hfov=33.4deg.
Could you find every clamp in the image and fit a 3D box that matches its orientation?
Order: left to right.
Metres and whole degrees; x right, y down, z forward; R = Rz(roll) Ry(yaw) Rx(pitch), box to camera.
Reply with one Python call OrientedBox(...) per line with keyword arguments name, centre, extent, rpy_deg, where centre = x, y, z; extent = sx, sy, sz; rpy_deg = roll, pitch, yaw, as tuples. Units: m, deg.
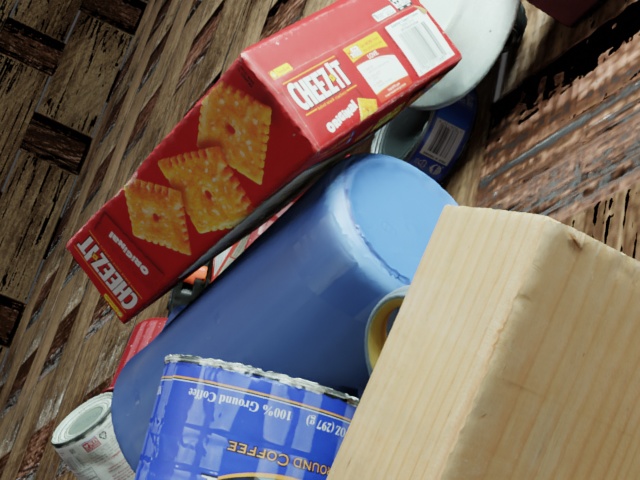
OrientedBox(name="clamp", centre=(-0.129, 0.070, 1.021), extent=(0.171, 0.039, 0.120), rpy_deg=(106, 171, -73))

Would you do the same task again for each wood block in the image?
OrientedBox(name="wood block", centre=(0.063, 0.098, 0.424), extent=(0.206, 0.090, 0.090), rpy_deg=(-66, 18, -3))

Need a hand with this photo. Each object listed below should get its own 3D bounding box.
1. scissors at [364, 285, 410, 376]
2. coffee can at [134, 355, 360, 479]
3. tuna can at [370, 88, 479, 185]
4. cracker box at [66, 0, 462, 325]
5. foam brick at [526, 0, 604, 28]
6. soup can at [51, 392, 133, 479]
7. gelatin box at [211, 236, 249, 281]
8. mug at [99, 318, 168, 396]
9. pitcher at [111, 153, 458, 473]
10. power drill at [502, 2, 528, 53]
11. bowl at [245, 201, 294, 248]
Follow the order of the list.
OrientedBox(name="scissors", centre=(0.030, 0.100, 0.547), extent=(0.016, 0.096, 0.202), rpy_deg=(-23, -19, -49))
OrientedBox(name="coffee can", centre=(-0.042, 0.135, 0.505), extent=(0.103, 0.102, 0.140), rpy_deg=(-19, 55, 66))
OrientedBox(name="tuna can", centre=(0.069, -0.073, 0.712), extent=(0.086, 0.033, 0.086), rpy_deg=(-54, 22, 32))
OrientedBox(name="cracker box", centre=(-0.038, -0.054, 0.644), extent=(0.214, 0.072, 0.163), rpy_deg=(-37, 1, 43))
OrientedBox(name="foam brick", centre=(0.146, -0.168, 0.590), extent=(0.078, 0.051, 0.053), rpy_deg=(-41, 29, 52))
OrientedBox(name="soup can", centre=(-0.173, 0.190, 0.909), extent=(0.068, 0.102, 0.068), rpy_deg=(-30, 17, 10))
OrientedBox(name="gelatin box", centre=(-0.071, -0.004, 1.019), extent=(0.089, 0.030, 0.073), rpy_deg=(-57, 19, 28))
OrientedBox(name="mug", centre=(-0.141, 0.132, 0.972), extent=(0.117, 0.093, 0.081), rpy_deg=(80, -159, -50))
OrientedBox(name="pitcher", centre=(-0.012, 0.069, 0.634), extent=(0.243, 0.149, 0.144), rpy_deg=(-46, 6, 38))
OrientedBox(name="power drill", centre=(0.130, -0.230, 0.685), extent=(0.188, 0.057, 0.184), rpy_deg=(-51, 37, 29))
OrientedBox(name="bowl", centre=(-0.005, 0.001, 0.789), extent=(0.162, 0.055, 0.162), rpy_deg=(-53, 22, 32))
